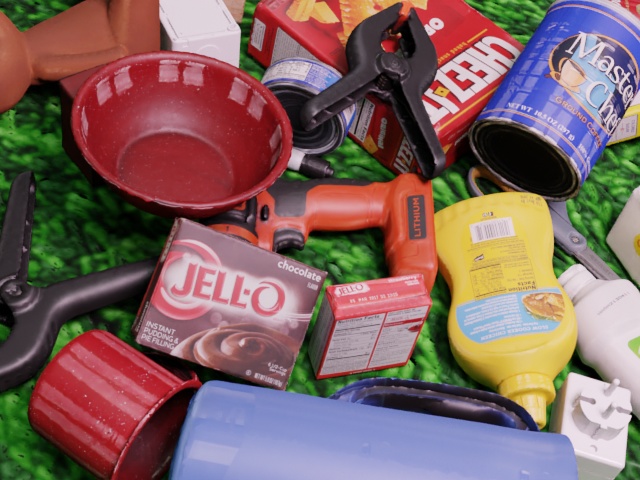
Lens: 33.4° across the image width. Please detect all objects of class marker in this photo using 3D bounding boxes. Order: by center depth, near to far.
[{"bbox_3d":[-0.045,-0.077,0.906,0.121,0.020,0.020,21,52,5],"label":"marker"}]

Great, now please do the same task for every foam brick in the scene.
[{"bbox_3d":[-0.174,-0.094,0.858,0.052,0.078,0.051,-27,61,-28],"label":"foam brick"}]

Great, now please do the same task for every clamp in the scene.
[{"bbox_3d":[-0.205,0.046,0.766,0.165,0.036,0.209,20,53,16],"label":"clamp"},{"bbox_3d":[0.045,-0.131,0.862,0.120,0.039,0.171,17,51,-18],"label":"clamp"}]

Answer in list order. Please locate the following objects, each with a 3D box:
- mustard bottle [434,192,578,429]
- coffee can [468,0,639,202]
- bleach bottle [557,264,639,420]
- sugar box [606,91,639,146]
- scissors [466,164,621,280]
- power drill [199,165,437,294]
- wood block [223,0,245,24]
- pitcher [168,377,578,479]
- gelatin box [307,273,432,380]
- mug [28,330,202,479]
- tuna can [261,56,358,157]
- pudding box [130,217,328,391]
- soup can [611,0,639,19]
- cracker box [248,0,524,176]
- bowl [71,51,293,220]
[{"bbox_3d":[0.143,0.055,0.812,0.096,0.058,0.191,-10,54,6],"label":"mustard bottle"},{"bbox_3d":[0.202,-0.118,0.885,0.103,0.103,0.140,30,71,13],"label":"coffee can"},{"bbox_3d":[0.279,0.108,0.799,0.102,0.068,0.251,-27,60,-29],"label":"bleach bottle"},{"bbox_3d":[0.289,-0.142,0.968,0.176,0.048,0.093,-14,56,3],"label":"sugar box"},{"bbox_3d":[0.218,-0.012,0.908,0.202,0.016,0.096,35,55,15],"label":"scissors"},{"bbox_3d":[-0.005,0.001,0.829,0.187,0.057,0.184,6,56,-7],"label":"power drill"},{"bbox_3d":[-0.166,-0.278,0.993,0.206,0.090,0.091,8,53,-4],"label":"wood block"},{"bbox_3d":[0.032,0.158,0.678,0.243,0.149,0.145,12,87,2],"label":"pitcher"},{"bbox_3d":[0.034,0.062,0.769,0.073,0.089,0.030,-8,55,-16],"label":"gelatin box"},{"bbox_3d":[-0.129,0.107,0.710,0.081,0.093,0.117,30,36,18],"label":"mug"},{"bbox_3d":[-0.014,-0.110,0.895,0.086,0.086,0.033,20,54,5],"label":"tuna can"},{"bbox_3d":[-0.063,0.044,0.741,0.113,0.039,0.090,21,89,-17],"label":"pudding box"},{"bbox_3d":[0.302,-0.199,1.035,0.102,0.069,0.068,11,52,-4],"label":"soup can"},{"bbox_3d":[0.067,-0.167,0.963,0.214,0.072,0.164,41,57,19],"label":"cracker box"},{"bbox_3d":[-0.104,-0.068,0.791,0.162,0.055,0.162,8,49,-10],"label":"bowl"}]
